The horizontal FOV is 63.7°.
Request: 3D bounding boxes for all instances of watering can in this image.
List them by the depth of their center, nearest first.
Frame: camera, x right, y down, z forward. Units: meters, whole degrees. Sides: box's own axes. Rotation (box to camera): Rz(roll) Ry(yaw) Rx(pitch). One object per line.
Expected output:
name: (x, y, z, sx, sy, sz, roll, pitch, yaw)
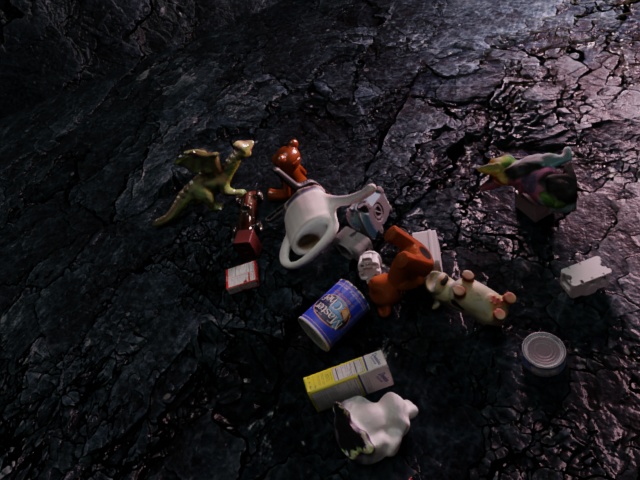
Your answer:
watering can: (0.004, -0.070, 1.395, 0.344, 0.103, 0.229, -44, 37, 18)

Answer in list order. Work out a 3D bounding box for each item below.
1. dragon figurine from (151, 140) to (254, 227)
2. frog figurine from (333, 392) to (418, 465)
dragon figurine: (-0.380, -0.194, 1.615, 0.412, 0.237, 0.124, -28, 50, -10)
frog figurine: (0.111, 0.364, 1.026, 0.160, 0.121, 0.138, -8, 22, -40)
